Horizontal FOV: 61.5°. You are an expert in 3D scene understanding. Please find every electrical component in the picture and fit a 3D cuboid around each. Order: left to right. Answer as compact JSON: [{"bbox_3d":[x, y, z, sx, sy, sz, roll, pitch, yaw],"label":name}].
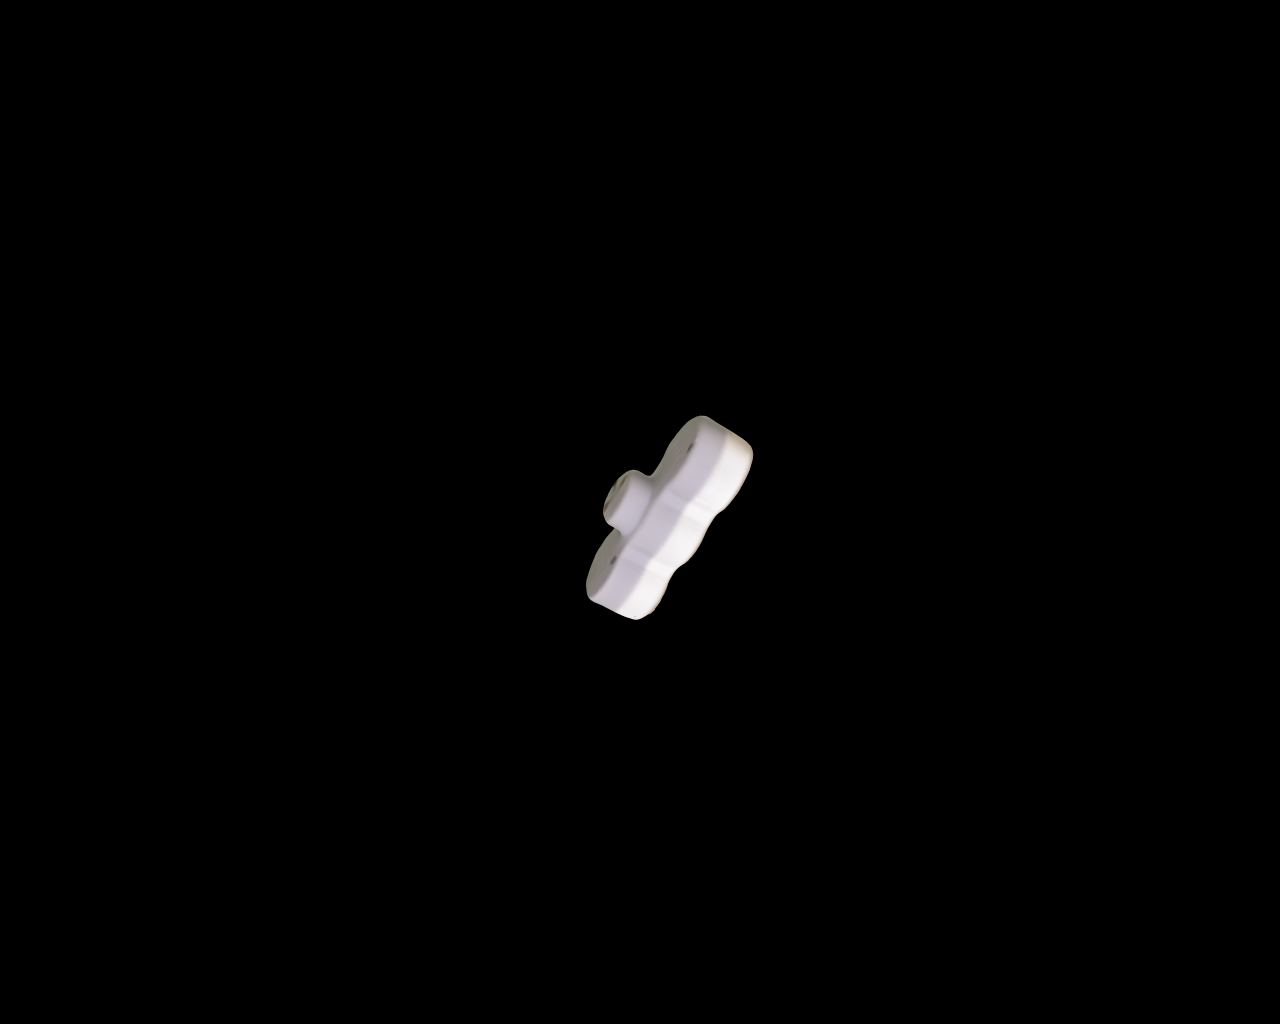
[{"bbox_3d":[0.001,-0.003,0.650,0.074,0.138,0.052,29,24,-14],"label":"electrical component"}]
